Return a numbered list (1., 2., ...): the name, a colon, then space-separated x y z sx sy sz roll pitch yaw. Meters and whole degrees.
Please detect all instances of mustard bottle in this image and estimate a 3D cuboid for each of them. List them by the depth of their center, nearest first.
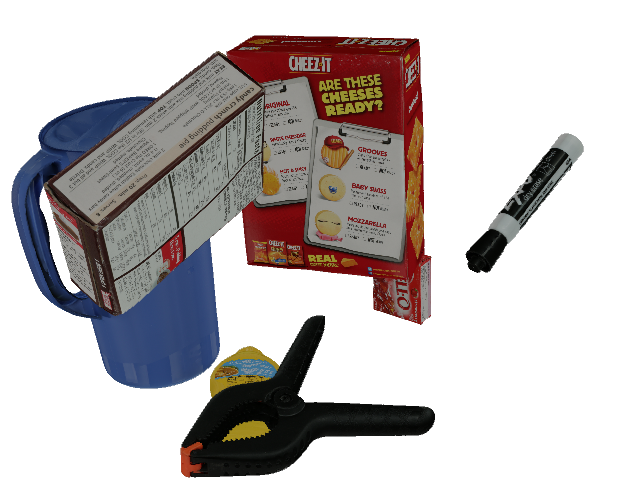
1. mustard bottle: -0.093 0.190 1.348 0.096 0.058 0.191 -2 26 0

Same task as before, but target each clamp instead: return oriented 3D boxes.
1. clamp: -0.019 0.147 0.894 0.209 0.036 0.165 -28 44 -36

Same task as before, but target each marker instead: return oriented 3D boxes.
1. marker: 0.133 -0.024 0.694 0.121 0.020 0.020 -49 24 -23

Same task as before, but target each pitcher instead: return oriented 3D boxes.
1. pitcher: -0.164 0.008 0.928 0.149 0.243 0.145 -5 25 2

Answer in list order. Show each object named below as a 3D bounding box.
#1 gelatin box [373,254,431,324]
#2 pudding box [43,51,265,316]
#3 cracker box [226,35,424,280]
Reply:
1. gelatin box: 0.103 0.055 1.354 0.073 0.089 0.030 16 33 33
2. pudding box: -0.076 -0.026 0.525 0.039 0.113 0.090 37 -26 18
3. cracker box: 0.010 -0.077 0.983 0.164 0.214 0.072 5 26 18
